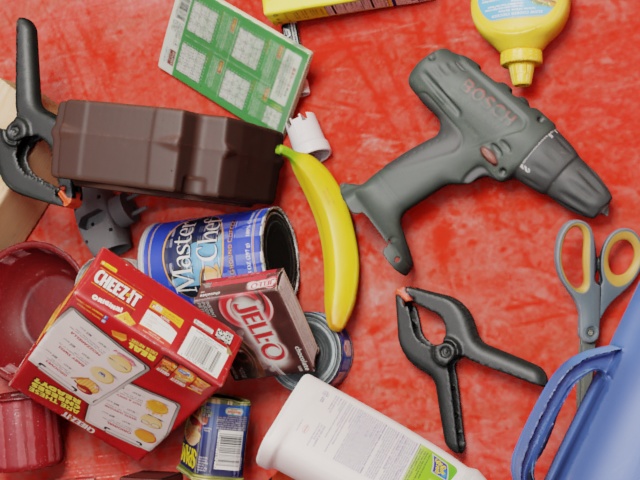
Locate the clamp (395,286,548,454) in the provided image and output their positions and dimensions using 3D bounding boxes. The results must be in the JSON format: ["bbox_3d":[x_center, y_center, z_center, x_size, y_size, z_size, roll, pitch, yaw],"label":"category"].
[{"bbox_3d":[0.140,0.109,1.048,0.120,0.039,0.171,-32,75,13],"label":"clamp"}]

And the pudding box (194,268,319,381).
[{"bbox_3d":[-0.061,0.085,1.055,0.090,0.039,0.113,-9,127,21],"label":"pudding box"}]

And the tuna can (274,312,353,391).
[{"bbox_3d":[-0.011,0.116,1.105,0.086,0.033,0.086,-2,84,21],"label":"tuna can"}]

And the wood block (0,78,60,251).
[{"bbox_3d":[-0.365,-0.068,1.220,0.090,0.090,0.206,37,98,18],"label":"wood block"}]

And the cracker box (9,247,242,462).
[{"bbox_3d":[-0.198,0.121,1.067,0.164,0.072,0.214,34,138,-10],"label":"cracker box"}]

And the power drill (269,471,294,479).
[{"bbox_3d":[-0.040,0.319,1.085,0.188,0.057,0.184,-47,72,10],"label":"power drill"}]

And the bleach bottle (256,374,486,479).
[{"bbox_3d":[0.071,0.231,1.025,0.251,0.068,0.102,29,58,9],"label":"bleach bottle"}]

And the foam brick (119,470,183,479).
[{"bbox_3d":[-0.180,0.290,1.142,0.053,0.051,0.078,-2,85,19],"label":"foam brick"}]

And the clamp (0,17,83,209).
[{"bbox_3d":[-0.314,-0.124,1.138,0.210,0.036,0.164,45,99,14],"label":"clamp"}]

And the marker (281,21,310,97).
[{"bbox_3d":[-0.030,-0.214,1.149,0.020,0.020,0.121,-13,81,18],"label":"marker"}]

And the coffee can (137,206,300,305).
[{"bbox_3d":[-0.104,0.024,1.110,0.140,0.102,0.103,-7,83,19],"label":"coffee can"}]

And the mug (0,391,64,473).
[{"bbox_3d":[-0.336,0.212,1.193,0.117,0.093,0.081,-8,87,50],"label":"mug"}]

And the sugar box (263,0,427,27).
[{"bbox_3d":[0.027,-0.285,1.110,0.176,0.048,0.093,-8,82,13],"label":"sugar box"}]

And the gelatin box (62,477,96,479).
[{"bbox_3d":[-0.297,0.277,1.165,0.073,0.089,0.030,-10,79,19],"label":"gelatin box"}]

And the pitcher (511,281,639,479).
[{"bbox_3d":[0.283,0.153,0.942,0.145,0.149,0.243,22,90,33],"label":"pitcher"}]

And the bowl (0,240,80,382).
[{"bbox_3d":[-0.314,0.083,1.206,0.162,0.055,0.162,-2,84,20],"label":"bowl"}]

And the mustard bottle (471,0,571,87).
[{"bbox_3d":[0.197,-0.246,1.048,0.096,0.058,0.191,-2,84,19],"label":"mustard bottle"}]

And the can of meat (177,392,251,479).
[{"bbox_3d":[-0.108,0.202,1.099,0.057,0.102,0.084,9,84,-18],"label":"can of meat"}]

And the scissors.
[{"bbox_3d":[0.271,0.075,1.011,0.096,0.016,0.202,-15,100,-9],"label":"scissors"}]

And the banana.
[{"bbox_3d":[0.006,-0.007,1.095,0.037,0.069,0.198,-22,85,56],"label":"banana"}]

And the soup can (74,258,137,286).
[{"bbox_3d":[-0.207,0.054,1.145,0.069,0.102,0.068,-2,84,19],"label":"soup can"}]
